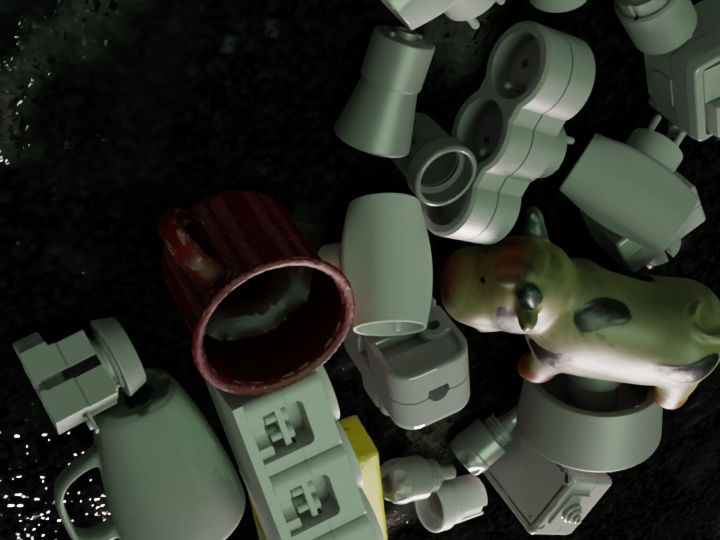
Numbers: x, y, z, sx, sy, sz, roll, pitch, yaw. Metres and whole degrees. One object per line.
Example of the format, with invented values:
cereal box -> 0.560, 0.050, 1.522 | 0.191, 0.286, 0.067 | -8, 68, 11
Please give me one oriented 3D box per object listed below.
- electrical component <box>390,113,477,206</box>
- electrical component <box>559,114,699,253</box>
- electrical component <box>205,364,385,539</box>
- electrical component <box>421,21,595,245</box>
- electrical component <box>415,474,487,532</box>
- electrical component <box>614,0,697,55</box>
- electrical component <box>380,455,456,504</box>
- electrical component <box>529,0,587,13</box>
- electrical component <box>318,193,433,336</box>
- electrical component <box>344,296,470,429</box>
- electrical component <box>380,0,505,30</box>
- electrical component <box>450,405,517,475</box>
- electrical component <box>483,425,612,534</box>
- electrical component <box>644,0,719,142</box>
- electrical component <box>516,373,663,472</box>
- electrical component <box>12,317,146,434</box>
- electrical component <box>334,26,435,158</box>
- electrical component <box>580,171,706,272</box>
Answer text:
electrical component -> 0.040, -0.066, 0.625 | 0.040, 0.046, 0.040 | -17, 133, -19
electrical component -> 0.182, -0.064, 0.695 | 0.079, 0.077, 0.043 | -56, 175, -11
electrical component -> -0.038, 0.123, 0.668 | 0.062, 0.089, 0.150 | -23, 110, -15
electrical component -> 0.099, -0.077, 0.647 | 0.074, 0.052, 0.138 | 9, 120, -36
electrical component -> 0.073, 0.185, 0.861 | 0.046, 0.040, 0.040 | -7, 129, -34
electrical component -> 0.168, -0.160, 0.628 | 0.040, 0.040, 0.078 | -43, 135, 6
electrical component -> 0.046, 0.159, 0.825 | 0.061, 0.035, 0.035 | -3, 127, -32
electrical component -> 0.107, -0.173, 0.581 | 0.044, 0.044, 0.065 | -26, 140, -10
electrical component -> 0.000, 0.000, 0.643 | 0.079, 0.077, 0.043 | -9, 163, 26
electrical component -> 0.027, 0.051, 0.679 | 0.054, 0.095, 0.059 | -22, 135, -15
electrical component -> 0.049, -0.156, 0.556 | 0.077, 0.044, 0.079 | -43, 136, 7
electrical component -> 0.102, 0.128, 0.834 | 0.061, 0.035, 0.035 | -40, 136, 0
electrical component -> 0.150, 0.164, 0.848 | 0.061, 0.096, 0.061 | 14, 117, -42
electrical component -> 0.236, -0.134, 0.677 | 0.096, 0.061, 0.061 | -30, 136, -7
electrical component -> 0.172, 0.090, 0.796 | 0.108, 0.108, 0.060 | -15, 126, -21
electrical component -> -0.154, 0.057, 0.604 | 0.055, 0.066, 0.048 | -28, 170, -20
electrical component -> 0.016, -0.100, 0.587 | 0.044, 0.044, 0.065 | 1, 120, -32
electrical component -> 0.203, -0.028, 0.755 | 0.066, 0.047, 0.076 | -37, 136, 1
